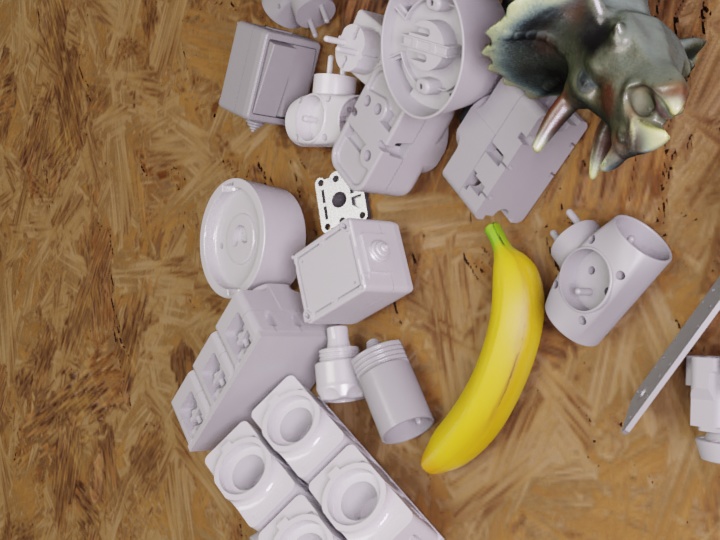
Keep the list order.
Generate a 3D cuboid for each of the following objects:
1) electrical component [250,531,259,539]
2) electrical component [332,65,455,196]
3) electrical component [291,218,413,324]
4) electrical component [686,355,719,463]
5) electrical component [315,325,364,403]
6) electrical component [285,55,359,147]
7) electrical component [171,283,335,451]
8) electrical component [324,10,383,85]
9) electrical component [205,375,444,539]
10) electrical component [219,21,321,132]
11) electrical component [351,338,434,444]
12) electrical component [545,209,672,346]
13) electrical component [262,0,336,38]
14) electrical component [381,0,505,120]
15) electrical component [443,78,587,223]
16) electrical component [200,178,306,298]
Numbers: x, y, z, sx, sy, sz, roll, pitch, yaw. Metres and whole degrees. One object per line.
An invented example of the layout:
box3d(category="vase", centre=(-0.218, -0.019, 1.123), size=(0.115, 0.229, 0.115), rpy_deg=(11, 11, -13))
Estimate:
box3d(category="electrical component", centre=(-0.064, 0.219, 0.919), size=(0.043, 0.062, 0.043), rpy_deg=(47, 155, 30))
box3d(category="electrical component", centre=(0.029, -0.107, 0.838), size=(0.053, 0.059, 0.095), rpy_deg=(55, 127, 38))
box3d(category="electrical component", centre=(0.000, 0.000, 0.864), size=(0.096, 0.061, 0.061), rpy_deg=(-32, 64, 45))
box3d(category="electrical component", centre=(0.216, 0.078, 0.595), size=(0.078, 0.058, 0.057), rpy_deg=(-2, 85, 61))
box3d(category="electrical component", centre=(-0.016, 0.078, 0.892), size=(0.043, 0.043, 0.062), rpy_deg=(-21, 70, 48))
box3d(category="electrical component", centre=(-0.023, -0.144, 0.917), size=(0.077, 0.044, 0.079), rpy_deg=(9, 94, 51))
box3d(category="electrical component", centre=(-0.094, 0.087, 0.949), size=(0.150, 0.089, 0.061), rpy_deg=(-57, 48, 31))
box3d(category="electrical component", centre=(0.007, -0.174, 0.857), size=(0.065, 0.077, 0.047), rpy_deg=(48, 123, 41))
box3d(category="electrical component", centre=(-0.036, 0.180, 0.857), size=(0.105, 0.060, 0.186), rpy_deg=(-45, 46, -3))
box3d(category="electrical component", centre=(-0.082, -0.170, 0.977), size=(0.061, 0.062, 0.096), rpy_deg=(31, 111, 48))
box3d(category="electrical component", centre=(0.023, 0.090, 0.843), size=(0.043, 0.043, 0.081), rpy_deg=(-48, 53, 37))
box3d(category="electrical component", centre=(0.149, -0.005, 0.695), size=(0.077, 0.044, 0.079), rpy_deg=(-56, 47, 31))
box3d(category="electrical component", centre=(-0.045, -0.242, 0.952), size=(0.077, 0.043, 0.079), rpy_deg=(-43, 55, 40))
box3d(category="electrical component", centre=(0.055, -0.157, 0.749), size=(0.099, 0.064, 0.099), rpy_deg=(16, 113, 43))
box3d(category="electrical component", centre=(0.105, -0.086, 0.751), size=(0.089, 0.050, 0.055), rpy_deg=(-58, 47, 30))
box3d(category="electrical component", centre=(-0.092, -0.027, 0.980), size=(0.108, 0.060, 0.108), rpy_deg=(-5, 84, 51))
